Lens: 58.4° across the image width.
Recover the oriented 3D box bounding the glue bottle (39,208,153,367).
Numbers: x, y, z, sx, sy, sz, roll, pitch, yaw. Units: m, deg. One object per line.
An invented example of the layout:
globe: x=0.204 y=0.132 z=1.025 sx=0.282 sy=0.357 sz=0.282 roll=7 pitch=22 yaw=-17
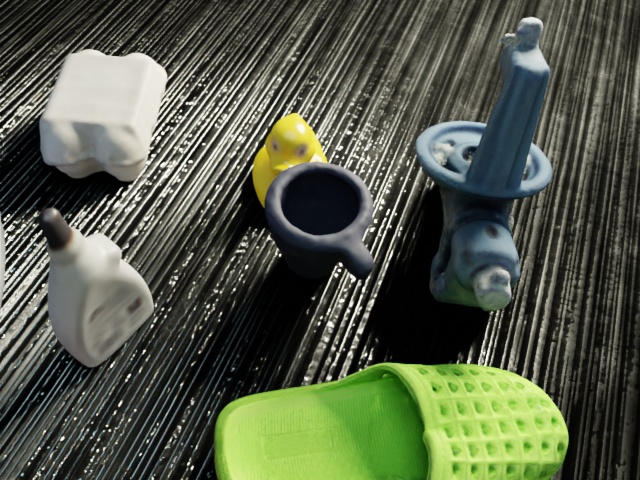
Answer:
glue bottle: x=-0.171 y=0.030 z=0.421 sx=0.037 sy=0.173 sz=0.078 roll=34 pitch=60 yaw=17

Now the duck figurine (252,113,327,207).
duck figurine: x=-0.028 y=-0.087 z=0.565 sx=0.077 sy=0.086 sz=0.104 roll=10 pitch=56 yaw=1

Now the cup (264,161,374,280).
cup: x=0.005 y=0.002 z=0.504 sx=0.092 sy=0.095 sz=0.117 roll=-29 pitch=64 yaw=-22

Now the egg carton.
egg carton: x=-0.218 y=-0.130 z=0.584 sx=0.107 sy=0.069 sz=0.150 roll=3 pitch=57 yaw=-4

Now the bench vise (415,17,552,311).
bench vise: x=0.156 y=-0.053 z=0.480 sx=0.121 sy=0.220 sz=0.207 roll=-9 pitch=58 yaw=-11

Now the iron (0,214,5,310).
iron: x=-0.322 y=0.023 z=0.430 sx=0.119 sy=0.141 sz=0.258 roll=-13 pitch=59 yaw=-13
